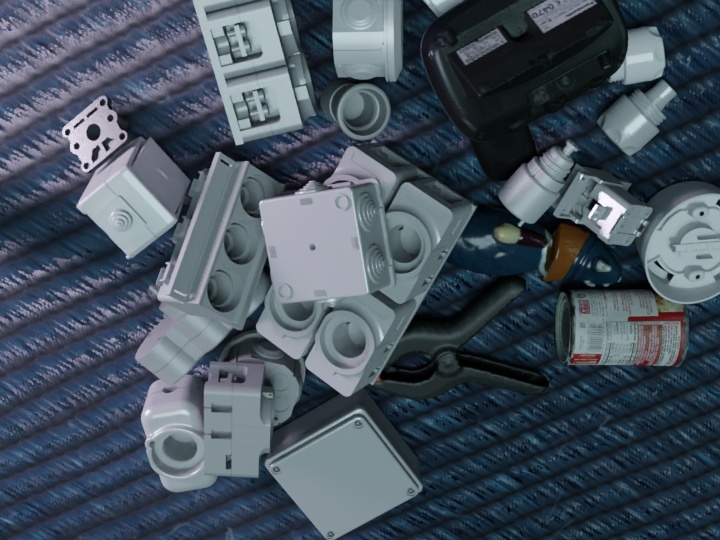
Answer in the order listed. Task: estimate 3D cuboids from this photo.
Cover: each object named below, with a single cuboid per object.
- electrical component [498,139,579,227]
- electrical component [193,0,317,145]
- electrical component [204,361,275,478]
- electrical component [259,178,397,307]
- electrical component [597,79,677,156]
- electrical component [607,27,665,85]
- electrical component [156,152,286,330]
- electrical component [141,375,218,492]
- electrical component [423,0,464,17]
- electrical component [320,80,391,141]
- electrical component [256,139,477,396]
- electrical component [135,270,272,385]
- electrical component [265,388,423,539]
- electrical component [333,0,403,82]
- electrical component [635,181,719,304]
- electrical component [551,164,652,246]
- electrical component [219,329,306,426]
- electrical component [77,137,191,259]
[{"bbox_3d":[0.147,-0.073,0.872,0.040,0.040,0.078,34,115,-15],"label":"electrical component"},{"bbox_3d":[-0.081,-0.184,0.817,0.062,0.089,0.150,-13,114,5],"label":"electrical component"},{"bbox_3d":[-0.103,0.129,0.925,0.056,0.050,0.089,3,115,-2],"label":"electrical component"},{"bbox_3d":[-0.027,-0.021,0.841,0.100,0.048,0.099,-6,97,27],"label":"electrical component"},{"bbox_3d":[0.229,-0.127,0.876,0.043,0.043,0.062,41,107,-18],"label":"electrical component"},{"bbox_3d":[0.208,-0.168,0.857,0.062,0.043,0.043,-10,115,5],"label":"electrical component"},{"bbox_3d":[-0.114,-0.023,0.872,0.079,0.063,0.121,31,70,-42],"label":"electrical component"},{"bbox_3d":[-0.163,0.153,0.988,0.054,0.059,0.095,-10,115,4],"label":"electrical component"},{"bbox_3d":[0.092,-0.242,0.812,0.113,0.057,0.078,-40,110,16],"label":"electrical component"},{"bbox_3d":[-0.007,-0.131,0.856,0.044,0.065,0.044,-6,109,-18],"label":"electrical component"},{"bbox_3d":[0.000,0.000,0.896,0.105,0.060,0.186,35,113,16],"label":"electrical component"},{"bbox_3d":[-0.149,0.031,0.936,0.138,0.052,0.074,-42,109,15],"label":"electrical component"},{"bbox_3d":[-0.015,0.181,1.006,0.109,0.056,0.108,-31,112,12],"label":"electrical component"},{"bbox_3d":[0.007,-0.185,0.825,0.051,0.080,0.080,0,115,4],"label":"electrical component"},{"bbox_3d":[0.283,-0.025,0.913,0.099,0.064,0.099,0,115,-1],"label":"electrical component"},{"bbox_3d":[0.203,-0.052,0.892,0.081,0.064,0.042,1,125,-48],"label":"electrical component"},{"bbox_3d":[-0.090,0.098,0.969,0.080,0.051,0.080,0,115,-1],"label":"electrical component"},{"bbox_3d":[-0.180,-0.059,0.869,0.061,0.096,0.061,-36,111,13],"label":"electrical component"}]
